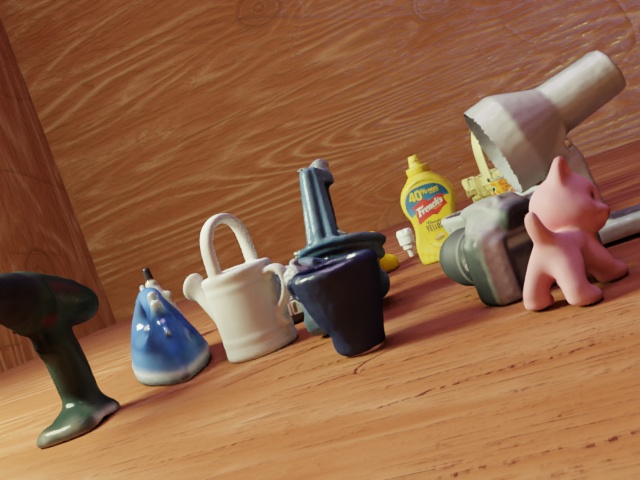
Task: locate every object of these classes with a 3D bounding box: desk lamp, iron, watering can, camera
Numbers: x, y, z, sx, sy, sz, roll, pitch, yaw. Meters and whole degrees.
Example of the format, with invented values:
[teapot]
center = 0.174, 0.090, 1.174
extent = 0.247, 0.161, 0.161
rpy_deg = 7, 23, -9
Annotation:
[desk lamp]
center = 0.298, -0.099, 0.678
extent = 0.203, 0.213, 0.118
rpy_deg = -20, 2, 11
[iron]
center = -0.239, 0.132, 0.868
extent = 0.119, 0.141, 0.257
rpy_deg = -21, 2, -22
[watering can]
center = -0.115, 0.060, 0.778
extent = 0.172, 0.194, 0.101
rpy_deg = -20, 2, 13
[camera]
center = 0.196, 0.000, 0.614
extent = 0.143, 0.101, 0.136
rpy_deg = -21, 2, -19

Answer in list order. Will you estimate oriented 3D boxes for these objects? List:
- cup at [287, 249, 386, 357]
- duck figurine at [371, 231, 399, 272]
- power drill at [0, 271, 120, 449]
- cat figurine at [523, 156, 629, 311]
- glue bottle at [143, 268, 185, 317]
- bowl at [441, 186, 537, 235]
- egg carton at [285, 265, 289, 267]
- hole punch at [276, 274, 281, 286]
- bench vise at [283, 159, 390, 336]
[cup]
center = 0.018, 0.070, 0.584
extent = 0.117, 0.095, 0.092
rpy_deg = -19, 2, 44
[duck figurine]
center = 0.111, 0.025, 1.151
extent = 0.077, 0.086, 0.104
rpy_deg = -20, 2, 4
[power drill]
center = -0.328, 0.133, 0.694
extent = 0.075, 0.208, 0.230
rpy_deg = -20, 2, 4
[cat figurine]
center = 0.213, -0.012, 0.505
extent = 0.067, 0.118, 0.128
rpy_deg = -18, 2, 45
[glue bottle]
center = -0.322, 0.137, 1.161
extent = 0.078, 0.173, 0.037
rpy_deg = -21, 2, -29
[bowl]
center = 0.281, -0.025, 0.903
extent = 0.167, 0.075, 0.167
rpy_deg = -20, 1, 1
[egg carton]
center = -0.104, 0.108, 1.336
extent = 0.151, 0.069, 0.107
rpy_deg = -21, 2, -35
[hole punch]
center = -0.066, 0.090, 1.060
extent = 0.101, 0.091, 0.108
rpy_deg = -20, 2, -7
[bench vise]
center = 0.018, -0.001, 0.742
extent = 0.121, 0.220, 0.208
rpy_deg = -20, 2, 12
